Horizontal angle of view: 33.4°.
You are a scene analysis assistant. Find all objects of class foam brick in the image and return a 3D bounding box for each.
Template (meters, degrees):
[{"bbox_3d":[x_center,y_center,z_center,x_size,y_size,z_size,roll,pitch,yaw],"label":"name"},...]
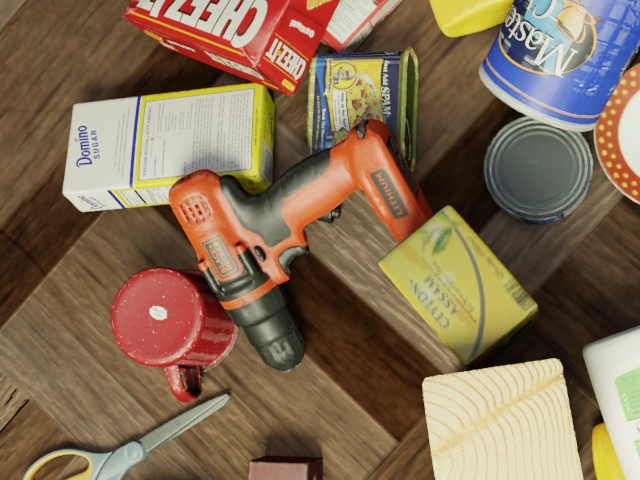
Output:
[{"bbox_3d":[-0.029,0.216,0.865,0.051,0.053,0.078,0,83,13],"label":"foam brick"}]

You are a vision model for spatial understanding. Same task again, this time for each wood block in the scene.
[{"bbox_3d":[0.134,0.135,0.759,0.091,0.206,0.090,-10,80,12],"label":"wood block"}]

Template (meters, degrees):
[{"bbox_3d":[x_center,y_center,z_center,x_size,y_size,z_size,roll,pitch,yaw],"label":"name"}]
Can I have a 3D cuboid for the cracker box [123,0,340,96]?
[{"bbox_3d":[-0.051,-0.250,0.898,0.164,0.072,0.214,26,88,34],"label":"cracker box"}]

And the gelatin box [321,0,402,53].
[{"bbox_3d":[0.023,-0.212,0.920,0.073,0.030,0.089,44,93,15],"label":"gelatin box"}]

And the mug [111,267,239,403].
[{"bbox_3d":[-0.121,0.078,0.889,0.093,0.081,0.117,-11,80,11],"label":"mug"}]

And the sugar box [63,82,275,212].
[{"bbox_3d":[-0.129,-0.079,0.922,0.176,0.048,0.093,-5,65,15],"label":"sugar box"}]

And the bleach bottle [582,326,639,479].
[{"bbox_3d":[0.279,0.180,0.769,0.103,0.068,0.251,-22,82,14],"label":"bleach bottle"}]

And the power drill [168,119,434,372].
[{"bbox_3d":[-0.006,0.001,0.853,0.188,0.057,0.184,-25,106,14],"label":"power drill"}]

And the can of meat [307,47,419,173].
[{"bbox_3d":[0.036,-0.107,0.891,0.084,0.057,0.102,1,83,15],"label":"can of meat"}]

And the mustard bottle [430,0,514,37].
[{"bbox_3d":[0.118,-0.274,0.892,0.096,0.058,0.191,-20,79,15],"label":"mustard bottle"}]

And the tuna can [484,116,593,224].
[{"bbox_3d":[0.176,-0.056,0.863,0.086,0.033,0.086,-2,83,13],"label":"tuna can"}]

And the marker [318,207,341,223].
[{"bbox_3d":[-0.041,-0.031,0.917,0.121,0.020,0.020,8,85,14],"label":"marker"}]

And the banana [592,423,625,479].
[{"bbox_3d":[0.218,0.242,0.813,0.070,0.037,0.198,16,87,13],"label":"banana"}]

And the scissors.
[{"bbox_3d":[-0.161,0.203,0.917,0.202,0.016,0.096,-16,81,11],"label":"scissors"}]

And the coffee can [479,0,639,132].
[{"bbox_3d":[0.197,-0.168,0.808,0.103,0.102,0.140,34,122,15],"label":"coffee can"}]
